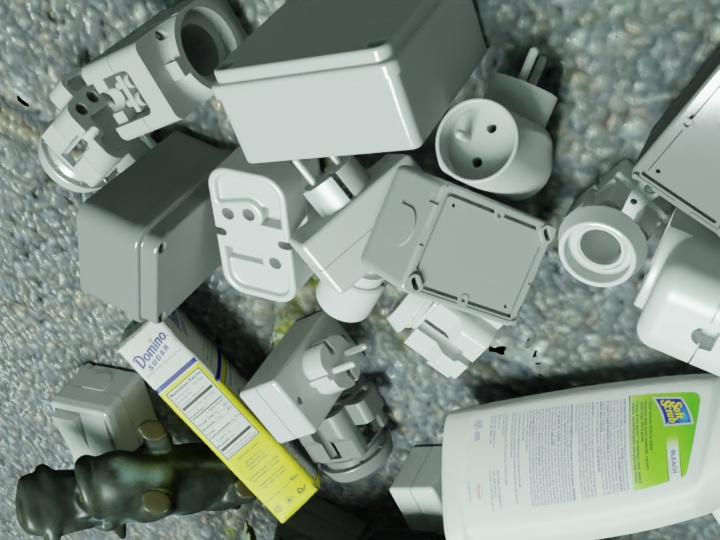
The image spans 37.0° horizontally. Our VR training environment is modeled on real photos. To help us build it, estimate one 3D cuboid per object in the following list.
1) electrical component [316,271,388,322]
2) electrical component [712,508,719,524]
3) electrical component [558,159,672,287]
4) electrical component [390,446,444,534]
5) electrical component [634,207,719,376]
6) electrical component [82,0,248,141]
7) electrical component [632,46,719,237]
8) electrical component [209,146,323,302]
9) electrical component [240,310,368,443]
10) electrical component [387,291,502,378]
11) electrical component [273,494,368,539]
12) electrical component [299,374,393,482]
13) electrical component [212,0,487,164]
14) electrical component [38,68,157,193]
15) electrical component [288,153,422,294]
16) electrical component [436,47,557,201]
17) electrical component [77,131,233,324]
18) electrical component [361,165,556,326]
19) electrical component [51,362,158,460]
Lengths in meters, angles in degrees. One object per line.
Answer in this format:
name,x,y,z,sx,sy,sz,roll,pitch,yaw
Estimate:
electrical component,0.000,0.000,0.697,0.040,0.040,0.078,33,134,4
electrical component,0.266,0.140,0.642,0.095,0.053,0.059,-21,112,40
electrical component,0.137,-0.023,0.588,0.048,0.055,0.066,42,134,-5
electrical component,0.077,0.173,0.784,0.076,0.047,0.083,-9,119,35
electrical component,0.181,0.004,0.556,0.059,0.095,0.053,24,133,13
electrical component,-0.107,-0.123,0.629,0.056,0.089,0.050,-13,117,37
electrical component,0.187,-0.073,0.515,0.062,0.061,0.096,35,134,2
electrical component,-0.054,-0.036,0.687,0.054,0.059,0.095,13,130,22
electrical component,-0.026,0.067,0.735,0.076,0.083,0.047,-24,110,40
electrical component,0.054,0.026,0.674,0.057,0.058,0.078,35,135,-3
electrical component,-0.042,0.231,0.878,0.066,0.076,0.047,25,133,11
electrical component,-0.011,0.116,0.784,0.078,0.058,0.057,-14,114,37
electrical component,-0.003,-0.109,0.567,0.109,0.108,0.056,-1,126,31
electrical component,-0.180,-0.088,0.722,0.078,0.058,0.057,47,131,-10
electrical component,-0.008,-0.043,0.632,0.075,0.083,0.047,51,174,-14
electrical component,0.080,-0.079,0.571,0.043,0.077,0.079,25,96,22
electrical component,-0.124,-0.028,0.698,0.057,0.113,0.078,24,133,16
electrical component,0.057,-0.013,0.601,0.096,0.061,0.061,18,-172,-32
electrical component,-0.213,0.137,0.915,0.062,0.061,0.096,7,128,26
